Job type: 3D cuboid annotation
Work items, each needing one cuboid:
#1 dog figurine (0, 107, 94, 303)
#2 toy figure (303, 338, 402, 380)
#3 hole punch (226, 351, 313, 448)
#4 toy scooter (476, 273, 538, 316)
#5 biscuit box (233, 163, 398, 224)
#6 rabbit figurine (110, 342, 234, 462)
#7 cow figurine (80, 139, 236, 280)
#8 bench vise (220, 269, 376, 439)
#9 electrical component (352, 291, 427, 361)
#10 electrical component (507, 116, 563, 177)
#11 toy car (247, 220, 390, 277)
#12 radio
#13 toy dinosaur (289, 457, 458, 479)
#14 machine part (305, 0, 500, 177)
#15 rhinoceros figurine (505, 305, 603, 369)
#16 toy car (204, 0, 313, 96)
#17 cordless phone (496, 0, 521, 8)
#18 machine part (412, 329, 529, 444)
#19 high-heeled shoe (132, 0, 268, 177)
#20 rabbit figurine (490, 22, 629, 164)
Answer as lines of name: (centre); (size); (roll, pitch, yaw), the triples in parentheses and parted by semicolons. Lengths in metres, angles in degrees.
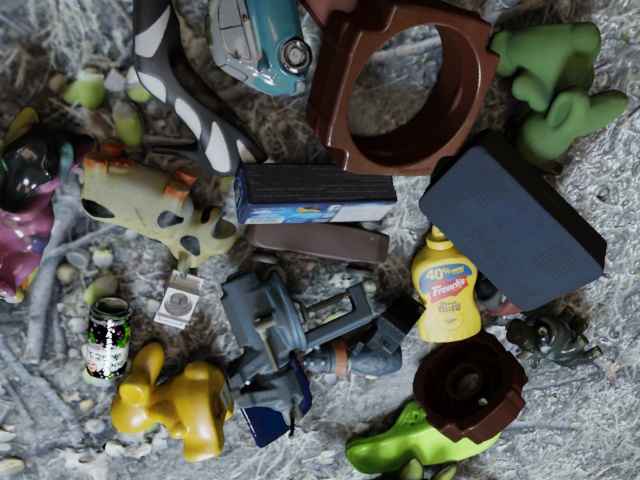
dog figurine: (-0.356, -0.042, 0.632); (0.108, 0.191, 0.219); (28, 71, -19)
toy figure: (0.050, 0.185, 0.835); (0.154, 0.064, 0.057); (0, 151, -7)
hole punch: (-0.072, 0.235, 0.816); (0.116, 0.092, 0.142); (-22, 112, -6)
toy scooter: (0.333, 0.046, 0.828); (0.135, 0.075, 0.183); (20, 103, -21)
biscuit box: (-0.006, -0.060, 0.688); (0.203, 0.063, 0.059); (-2, 156, -21)
rabbit figurine: (-0.228, 0.236, 0.770); (0.173, 0.122, 0.162); (-10, 124, 13)
cow figurine: (-0.199, -0.031, 0.670); (0.195, 0.085, 0.127); (21, 121, -12)
bench vise: (-0.023, 0.128, 0.740); (0.241, 0.129, 0.223); (-22, 79, -13)
electrical component: (0.100, 0.135, 0.785); (0.048, 0.119, 0.074); (37, 129, 14)
electrical component: (0.298, -0.124, 0.764); (0.102, 0.045, 0.078); (14, 81, -20)
toy car: (-0.002, -0.002, 0.746); (0.202, 0.053, 0.089); (8, 91, -17)
radio: (0.251, -0.021, 0.717); (0.229, 0.073, 0.131); (45, 130, 0)
toy dinosaur: (0.140, 0.451, 0.919); (0.471, 0.105, 0.198); (12, 126, -25)
machine part: (0.095, -0.182, 0.642); (0.201, 0.087, 0.200); (-2, 127, -27)
rhinoceros figurine: (0.375, 0.162, 0.874); (0.190, 0.073, 0.112); (22, 134, -38)
toy car: (-0.075, -0.233, 0.594); (0.103, 0.109, 0.161); (-19, 112, -14)
cordless phone: (0.172, -0.322, 0.641); (0.184, 0.089, 0.146); (-38, 117, 18)
machine part: (0.232, 0.226, 0.833); (0.179, 0.179, 0.056); (-43, 118, 8)
high-heeled shoe: (-0.131, -0.188, 0.620); (0.145, 0.086, 0.248); (-1, 122, -8)
rabbit figurine: (0.300, -0.178, 0.674); (0.121, 0.159, 0.170); (-6, 108, -20)
